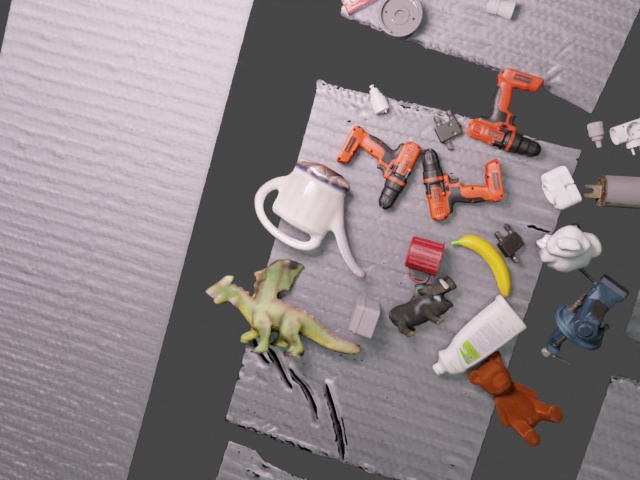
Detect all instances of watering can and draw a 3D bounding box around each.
[{"bbox_3d":[0.004,-0.066,1.311,0.348,0.104,0.223,30,97,6],"label":"watering can"}]

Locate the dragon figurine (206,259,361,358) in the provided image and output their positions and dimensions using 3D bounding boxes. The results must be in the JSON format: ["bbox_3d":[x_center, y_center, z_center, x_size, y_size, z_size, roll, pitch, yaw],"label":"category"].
[{"bbox_3d":[-0.092,0.171,1.349,0.410,0.122,0.244,3,86,-2],"label":"dragon figurine"}]

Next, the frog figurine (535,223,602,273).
[{"bbox_3d":[0.593,0.023,1.213,0.137,0.160,0.122,-4,96,8],"label":"frog figurine"}]
